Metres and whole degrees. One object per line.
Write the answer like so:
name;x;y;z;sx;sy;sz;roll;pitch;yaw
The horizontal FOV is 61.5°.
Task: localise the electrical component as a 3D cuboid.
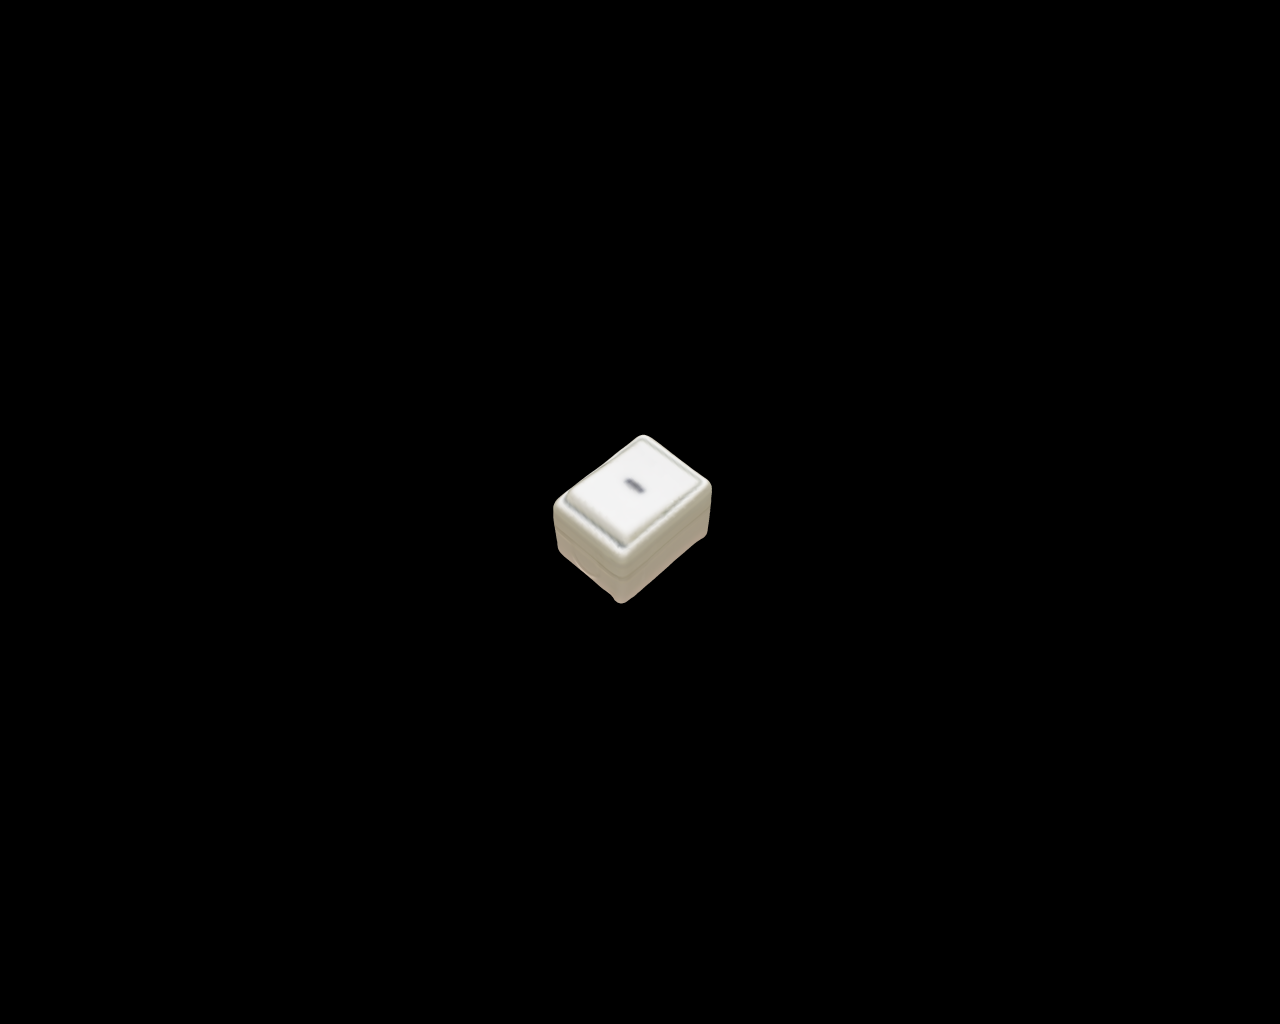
electrical component;0.001;-0.003;0.650;0.062;0.061;0.096;39;63;25
